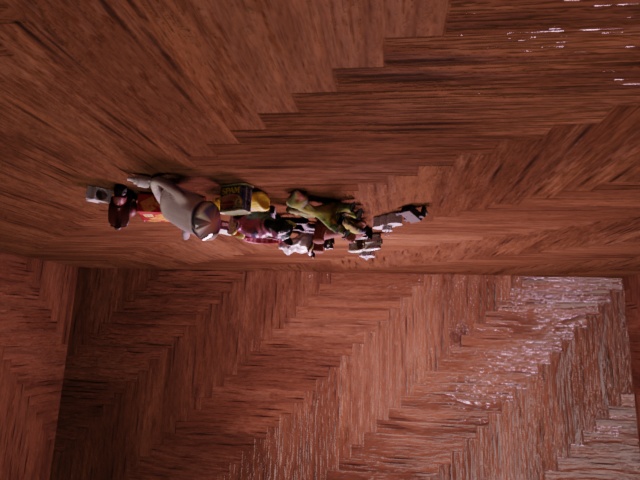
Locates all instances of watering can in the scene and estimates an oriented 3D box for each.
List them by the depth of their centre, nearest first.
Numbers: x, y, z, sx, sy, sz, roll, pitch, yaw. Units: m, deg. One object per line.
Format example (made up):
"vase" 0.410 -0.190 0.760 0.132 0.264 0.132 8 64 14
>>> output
"watering can" -0.394 -0.067 1.564 0.226 0.105 0.340 26 155 22

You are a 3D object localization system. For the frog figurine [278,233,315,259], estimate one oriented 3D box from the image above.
"frog figurine" -0.097 0.013 2.243 0.160 0.122 0.138 16 -174 13

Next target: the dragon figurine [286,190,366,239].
"dragon figurine" 0.005 -0.087 1.736 0.243 0.123 0.406 17 173 19
